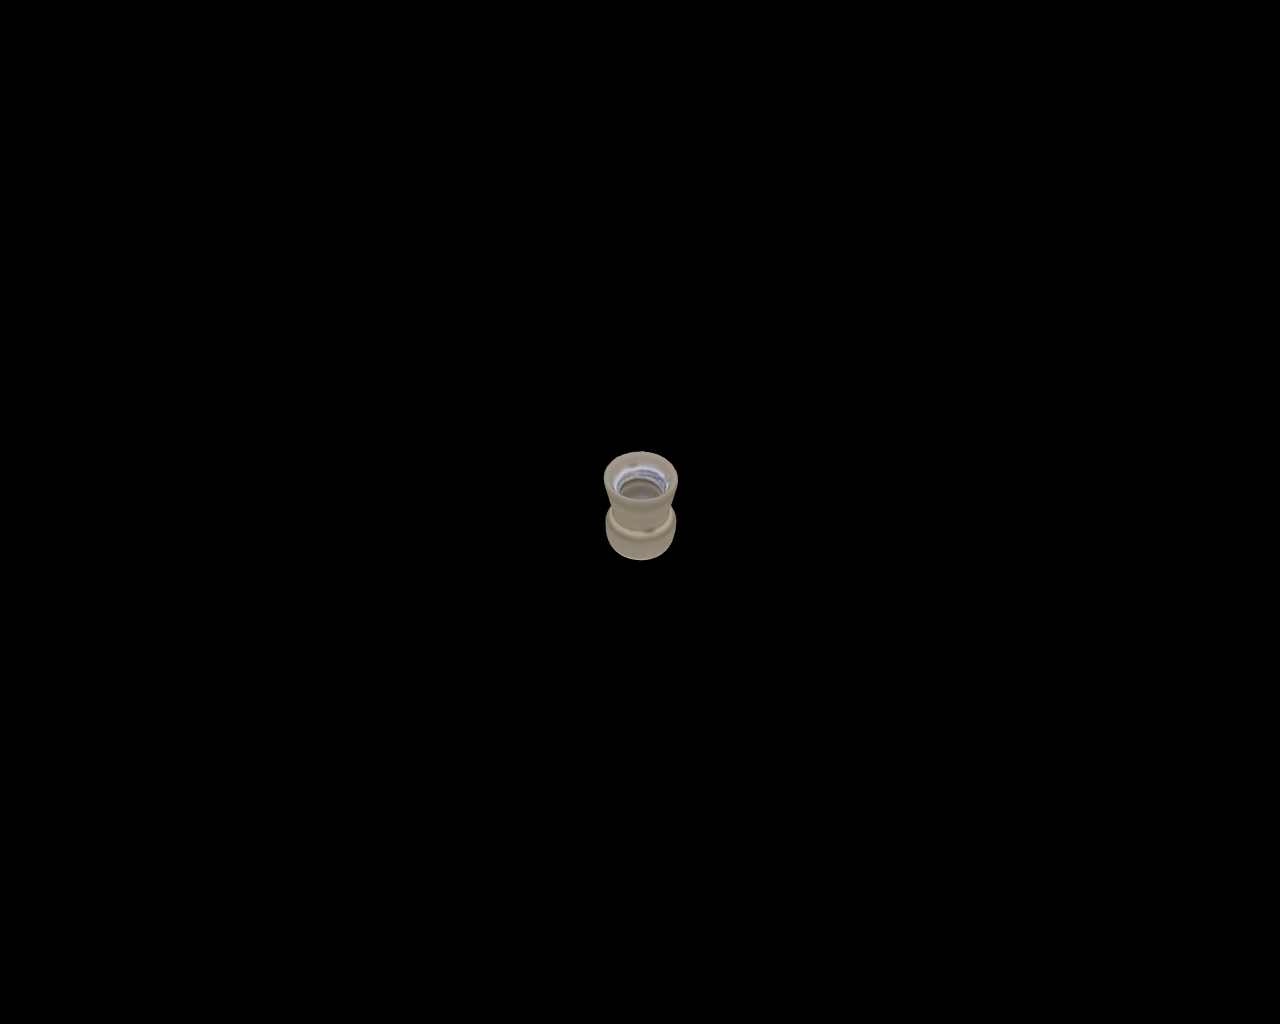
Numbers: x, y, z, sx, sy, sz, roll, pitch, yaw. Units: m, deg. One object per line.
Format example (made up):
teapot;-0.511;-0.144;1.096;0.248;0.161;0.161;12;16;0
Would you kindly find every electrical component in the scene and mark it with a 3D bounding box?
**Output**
electrical component;0.001;-0.003;0.650;0.045;0.045;0.055;0;-45;0
